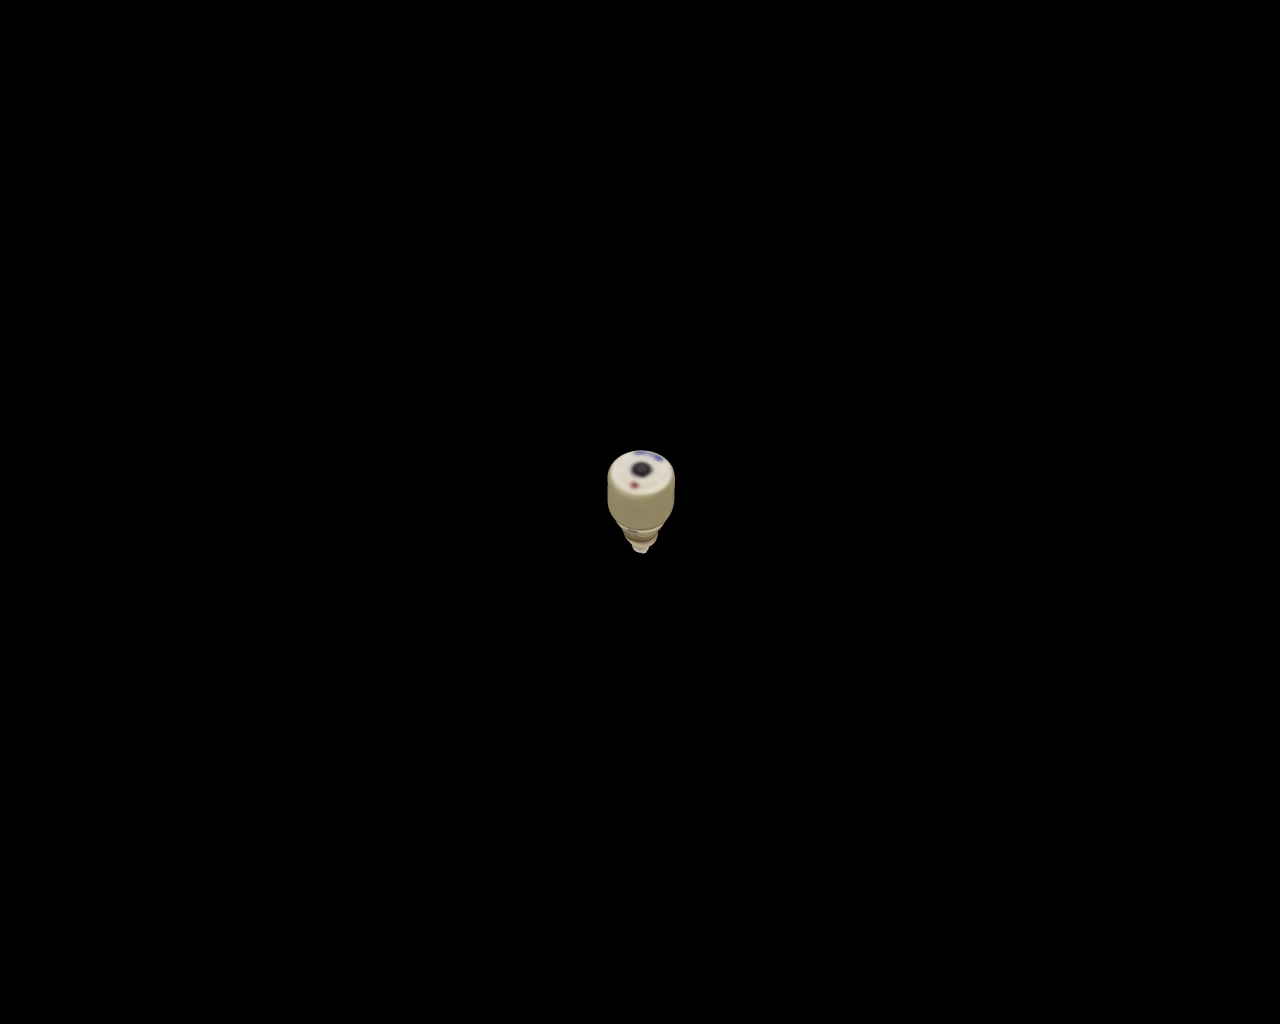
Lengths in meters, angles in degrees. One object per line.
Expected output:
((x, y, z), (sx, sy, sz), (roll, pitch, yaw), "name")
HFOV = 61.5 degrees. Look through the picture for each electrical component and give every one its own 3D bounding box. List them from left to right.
((0.001, -0.003, 0.650), (0.040, 0.040, 0.078), (0, -41, 0), "electrical component")
